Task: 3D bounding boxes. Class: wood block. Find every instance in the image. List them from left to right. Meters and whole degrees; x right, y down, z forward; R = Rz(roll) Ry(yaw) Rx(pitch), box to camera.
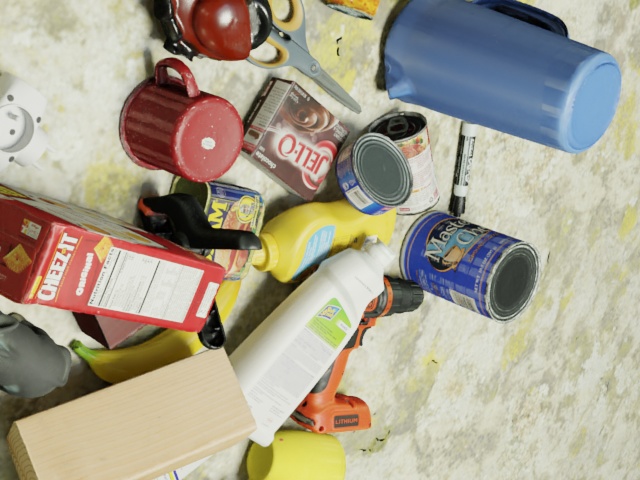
[{"bbox_3d":[-0.177,0.183,1.006,0.205,0.090,0.091,-19,77,-27],"label":"wood block"}]

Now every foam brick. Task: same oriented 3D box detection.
[{"bbox_3d":[-0.191,0.056,1.013,0.078,0.053,0.051,-37,129,-29],"label":"foam brick"}]

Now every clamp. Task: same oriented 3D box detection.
[{"bbox_3d":[-0.119,0.019,0.987,0.039,0.172,0.120,7,109,-41],"label":"clamp"}]

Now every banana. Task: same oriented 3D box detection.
[{"bbox_3d":[-0.153,0.098,1.077,0.197,0.037,0.070,-26,126,-35],"label":"banana"}]

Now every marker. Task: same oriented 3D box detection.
[{"bbox_3d":[0.180,-0.087,1.337,0.020,0.020,0.121,-9,112,-42],"label":"marker"}]

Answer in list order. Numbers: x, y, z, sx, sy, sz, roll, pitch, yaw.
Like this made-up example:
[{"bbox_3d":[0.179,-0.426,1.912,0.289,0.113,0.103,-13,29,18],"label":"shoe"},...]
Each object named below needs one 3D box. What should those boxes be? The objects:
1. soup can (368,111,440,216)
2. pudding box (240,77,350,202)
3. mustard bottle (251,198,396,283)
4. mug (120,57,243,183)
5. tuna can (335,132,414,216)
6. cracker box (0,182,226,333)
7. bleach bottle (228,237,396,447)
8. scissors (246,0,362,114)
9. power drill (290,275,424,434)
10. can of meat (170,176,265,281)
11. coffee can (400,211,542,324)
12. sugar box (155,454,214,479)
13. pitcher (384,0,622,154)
[{"bbox_3d":[0.098,-0.087,1.223,0.068,0.069,0.102,-36,129,-28],"label":"soup can"},{"bbox_3d":[-0.029,-0.105,1.115,0.113,0.039,0.090,35,81,-46],"label":"pudding box"},{"bbox_3d":[-0.008,0.001,1.158,0.191,0.058,0.096,-13,141,-40],"label":"mustard bottle"},{"bbox_3d":[-0.126,-0.112,0.987,0.093,0.082,0.117,-24,122,-36],"label":"mug"},{"bbox_3d":[0.058,-0.070,1.149,0.086,0.034,0.086,18,60,-34],"label":"tuna can"},{"bbox_3d":[-0.207,0.011,0.874,0.213,0.164,0.072,19,92,-58],"label":"cracker box"},{"bbox_3d":[-0.010,0.102,1.150,0.251,0.068,0.102,-46,133,1],"label":"bleach bottle"},{"bbox_3d":[-0.009,-0.201,1.112,0.201,0.016,0.096,13,97,-46],"label":"scissors"},{"bbox_3d":[0.040,0.130,1.264,0.184,0.057,0.188,4,101,-40],"label":"power drill"},{"bbox_3d":[-0.108,-0.010,1.064,0.083,0.058,0.102,9,100,-48],"label":"can of meat"},{"bbox_3d":[0.182,0.031,1.298,0.102,0.141,0.103,-18,118,-38],"label":"coffee can"},{"bbox_3d":[-0.188,0.222,1.089,0.176,0.048,0.093,-36,126,-32],"label":"sugar box"},{"bbox_3d":[0.203,-0.187,1.157,0.144,0.243,0.149,4,109,-49],"label":"pitcher"}]
